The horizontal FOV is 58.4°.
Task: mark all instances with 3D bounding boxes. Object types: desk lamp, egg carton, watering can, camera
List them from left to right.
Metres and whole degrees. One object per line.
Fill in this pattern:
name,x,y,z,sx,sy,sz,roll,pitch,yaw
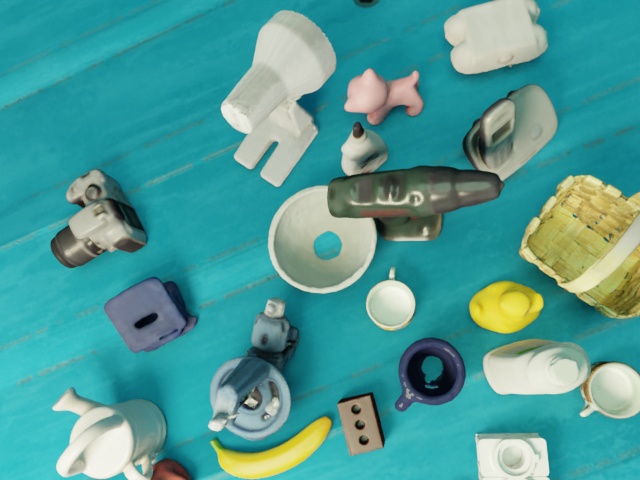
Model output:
camera,-0.386,-0.027,0.952,0.137,0.101,0.143,-32,76,3
watering can,-0.317,0.289,0.836,0.172,0.194,0.101,19,84,13
desk lamp,-0.064,-0.210,0.873,0.117,0.214,0.203,32,87,14
egg carton,0.278,-0.324,0.910,0.150,0.069,0.107,-14,78,7

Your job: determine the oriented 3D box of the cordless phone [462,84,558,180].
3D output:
cordless phone,0.280,-0.170,0.823,0.147,0.185,0.094,-43,76,0

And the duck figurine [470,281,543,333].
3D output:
duck figurine,0.271,0.095,0.828,0.104,0.086,0.077,-7,79,8

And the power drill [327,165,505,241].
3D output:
power drill,0.131,-0.053,0.815,0.229,0.208,0.075,-2,80,9

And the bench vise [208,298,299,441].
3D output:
bench vise,-0.105,0.185,0.806,0.121,0.220,0.207,-5,79,9

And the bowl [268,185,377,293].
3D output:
bowl,0.008,0.003,0.894,0.167,0.075,0.167,-2,80,9

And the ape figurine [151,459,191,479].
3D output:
ape figurine,-0.238,0.374,0.860,0.077,0.092,0.076,-11,78,8

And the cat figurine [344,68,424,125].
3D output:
cat figurine,0.098,-0.234,0.899,0.127,0.118,0.067,-16,78,7

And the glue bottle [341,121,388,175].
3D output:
glue bottle,0.063,-0.139,0.860,0.078,0.173,0.037,-42,76,1

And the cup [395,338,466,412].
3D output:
cup,0.152,0.198,0.825,0.091,0.095,0.118,41,89,14

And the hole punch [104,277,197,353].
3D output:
hole punch,-0.269,0.121,0.911,0.108,0.091,0.101,-29,77,4
